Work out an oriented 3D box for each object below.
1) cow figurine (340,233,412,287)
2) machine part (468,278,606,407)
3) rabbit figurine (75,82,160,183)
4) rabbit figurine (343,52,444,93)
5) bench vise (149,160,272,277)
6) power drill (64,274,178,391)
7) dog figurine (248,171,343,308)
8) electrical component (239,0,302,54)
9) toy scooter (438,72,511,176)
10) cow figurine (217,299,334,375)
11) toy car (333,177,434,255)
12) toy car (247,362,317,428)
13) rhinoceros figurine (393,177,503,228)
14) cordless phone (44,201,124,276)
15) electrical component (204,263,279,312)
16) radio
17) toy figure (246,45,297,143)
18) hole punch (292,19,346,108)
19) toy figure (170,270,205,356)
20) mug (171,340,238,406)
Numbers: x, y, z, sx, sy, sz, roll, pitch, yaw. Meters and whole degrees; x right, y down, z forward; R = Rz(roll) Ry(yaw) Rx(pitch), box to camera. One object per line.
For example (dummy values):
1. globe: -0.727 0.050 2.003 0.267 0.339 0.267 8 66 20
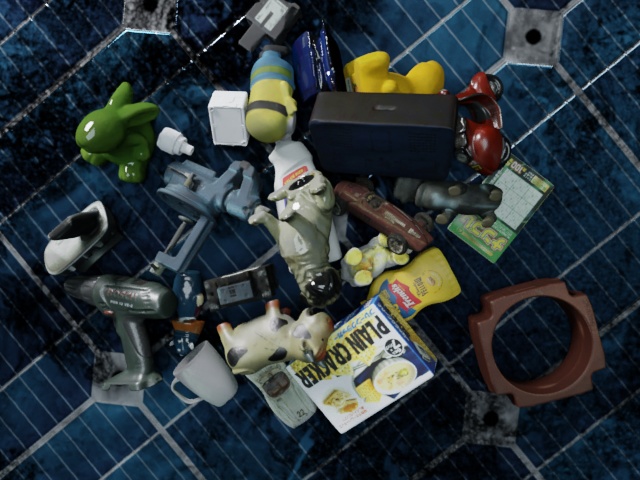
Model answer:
1. cow figurine: 0.113 0.025 0.963 0.167 0.098 0.068 -28 85 -16
2. machine part: 0.379 0.178 0.954 0.201 0.087 0.201 -16 90 2
3. rabbit figurine: -0.344 -0.180 0.924 0.121 0.170 0.159 38 93 0
4. rabbit figurine: 0.143 -0.256 0.936 0.173 0.122 0.162 -17 94 -14
5. bench vise: -0.206 -0.033 0.940 0.224 0.128 0.240 27 75 8
6. power drill: -0.362 0.164 0.979 0.232 0.086 0.207 -3 89 20
7. dog figurine: -0.005 -0.002 0.904 0.172 0.121 0.190 -45 119 -26
8. electrical component: -0.094 -0.386 0.969 0.075 0.048 0.119 35 93 1
9. toy scooter: 0.262 -0.204 0.934 0.135 0.075 0.183 -1 87 -30
10. cow figurine: -0.068 0.171 0.905 0.195 0.085 0.127 -23 60 9
11. toy car: 0.104 -0.047 0.922 0.089 0.053 0.202 -32 52 -32
12. toy car: -0.086 0.250 0.986 0.073 0.056 0.201 -38 90 3
13. rhinoceros figurine: 0.225 -0.081 0.938 0.190 0.112 0.073 8 121 1
14. cordless phone: -0.434 0.005 0.927 0.146 0.184 0.088 -40 95 3
15. electrical component: -0.137 0.083 0.944 0.115 0.134 0.058 -16 91 5
16. radio: 0.106 -0.169 0.881 0.230 0.131 0.073 7 59 15
17. toy figure: -0.087 -0.253 0.938 0.089 0.082 0.180 -5 72 -2
18. hole punch: -0.008 -0.297 0.941 0.092 0.116 0.142 -7 92 10
19. toy figure: -0.242 0.134 0.988 0.058 0.064 0.154 -1 98 -34
20. mug: -0.210 0.258 0.980 0.109 0.081 0.107 -45 99 -3
